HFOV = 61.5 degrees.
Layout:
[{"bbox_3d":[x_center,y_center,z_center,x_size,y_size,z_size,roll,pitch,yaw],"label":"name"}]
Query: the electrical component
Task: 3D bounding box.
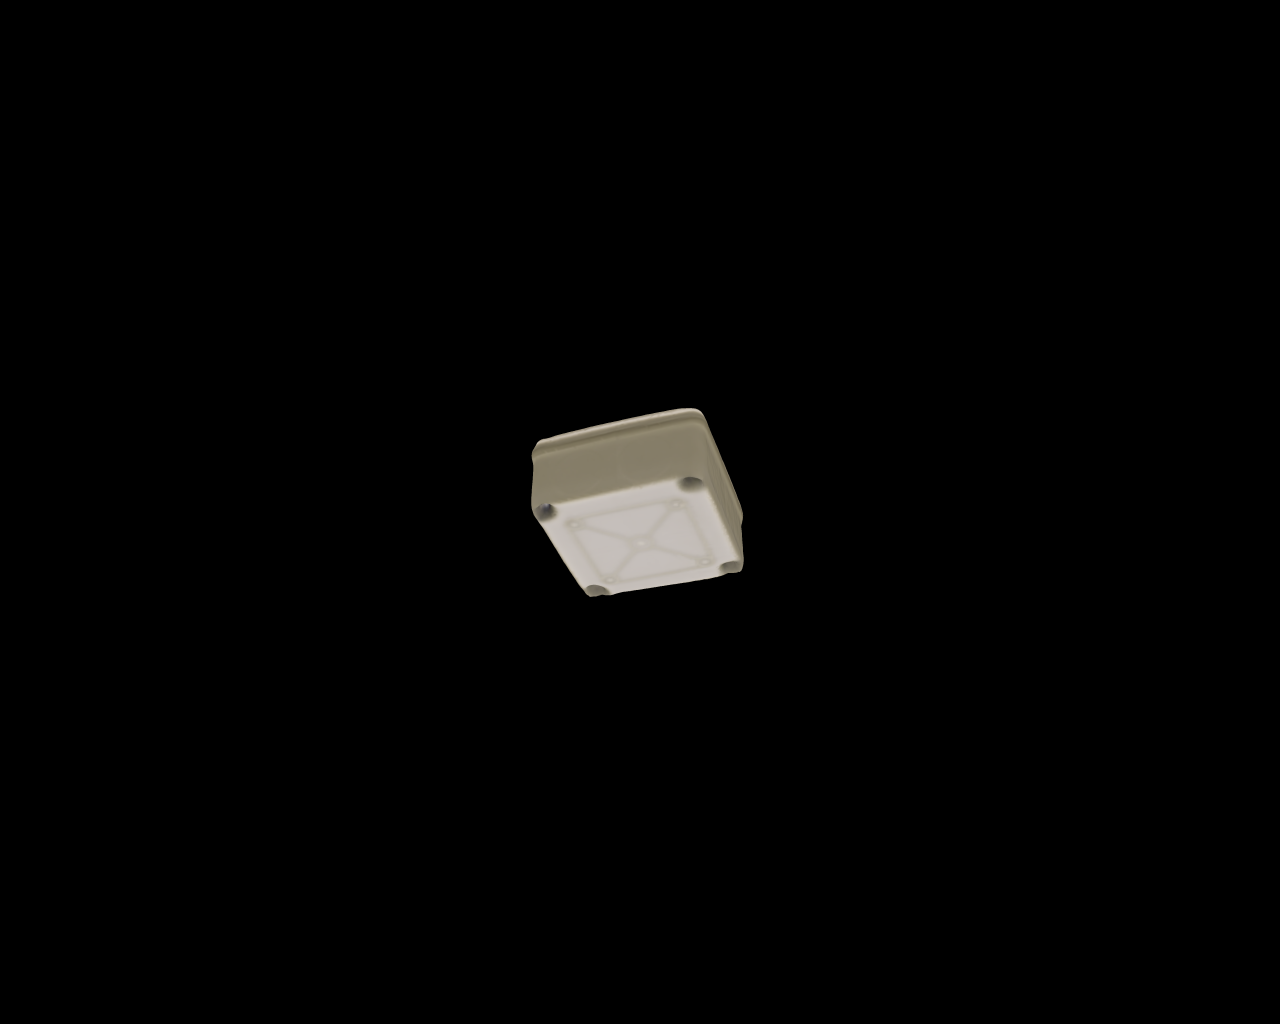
[{"bbox_3d":[0.001,-0.003,0.650,0.109,0.056,0.108,-11,-39,14],"label":"electrical component"}]
